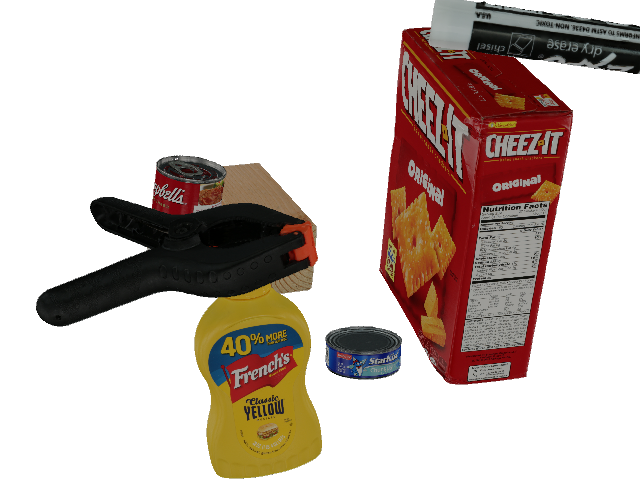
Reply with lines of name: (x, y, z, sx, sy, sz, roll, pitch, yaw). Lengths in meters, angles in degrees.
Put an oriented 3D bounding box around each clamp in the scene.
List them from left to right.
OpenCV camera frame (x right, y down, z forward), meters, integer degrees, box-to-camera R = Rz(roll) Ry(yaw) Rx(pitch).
clamp: (-0.091, 0.013, 0.665, 0.172, 0.039, 0.120, 0, 42, 21)

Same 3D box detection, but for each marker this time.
marker: (0.102, -0.074, 0.400, 0.121, 0.020, 0.020, 9, 1, 5)

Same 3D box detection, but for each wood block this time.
wood block: (-0.086, -0.017, 1.355, 0.090, 0.090, 0.206, -7, 28, -22)

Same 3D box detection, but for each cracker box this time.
cracker box: (0.102, -0.028, 0.779, 0.072, 0.214, 0.164, -6, 32, -14)

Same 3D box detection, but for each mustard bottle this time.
mustard bottle: (-0.054, 0.099, 0.887, 0.096, 0.191, 0.058, -9, 19, -10)

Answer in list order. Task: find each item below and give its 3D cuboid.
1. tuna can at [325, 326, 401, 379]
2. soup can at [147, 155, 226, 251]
tuna can: (0.048, 0.126, 1.195, 0.086, 0.034, 0.086, 1, 14, 0)
soup can: (-0.132, -0.024, 1.042, 0.068, 0.102, 0.068, 9, 22, -4)
